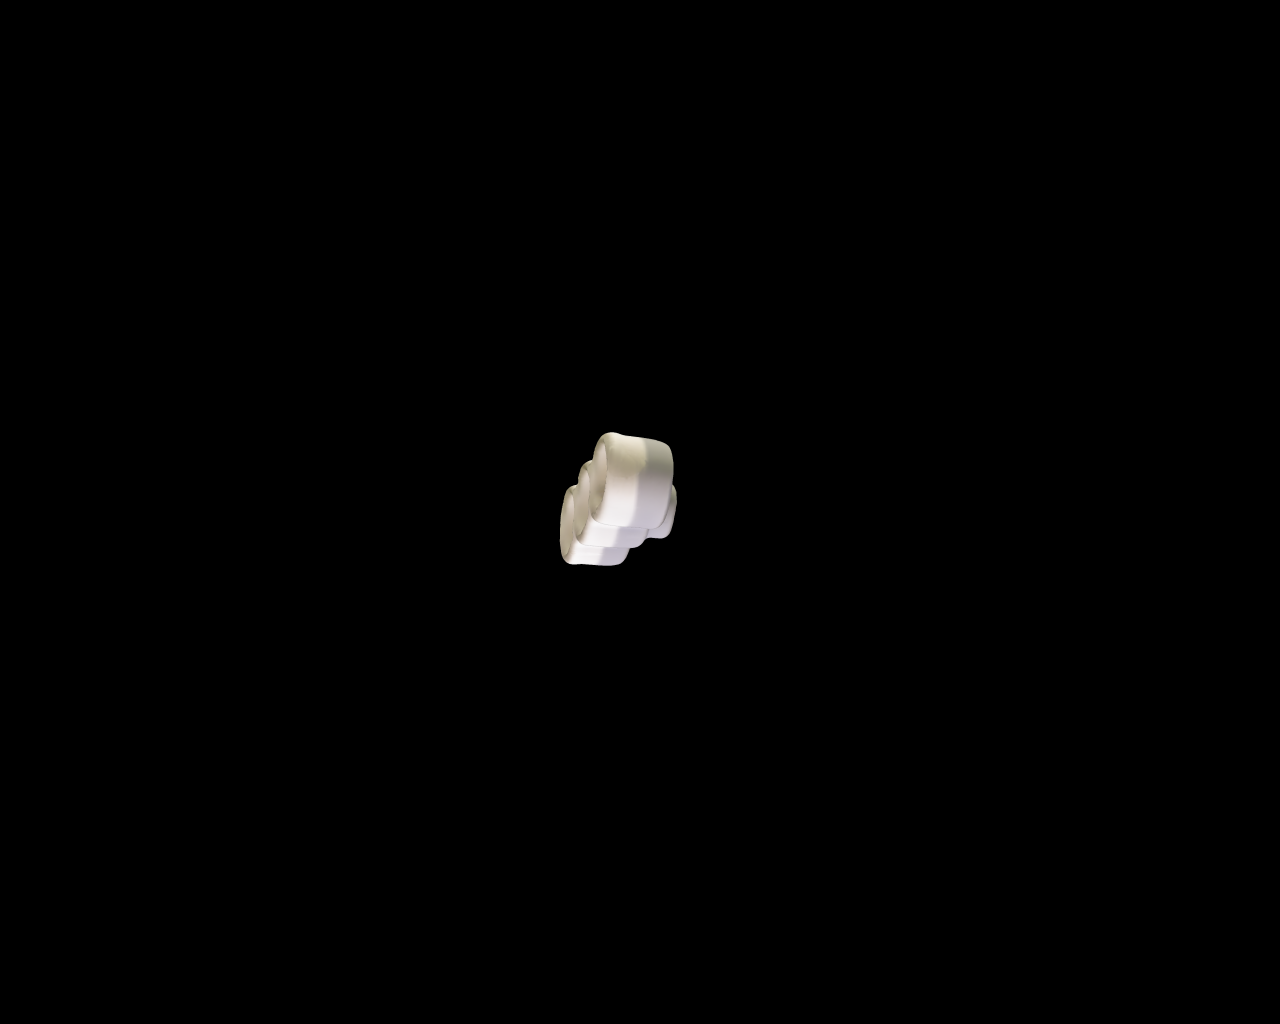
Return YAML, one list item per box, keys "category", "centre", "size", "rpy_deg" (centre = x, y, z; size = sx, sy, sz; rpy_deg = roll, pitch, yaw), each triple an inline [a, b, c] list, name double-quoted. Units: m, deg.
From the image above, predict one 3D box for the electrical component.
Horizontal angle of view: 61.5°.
- category: "electrical component"
  centre: [0.001, -0.003, 0.650]
  size: [0.074, 0.052, 0.138]
  rpy_deg: [5, -19, -15]
